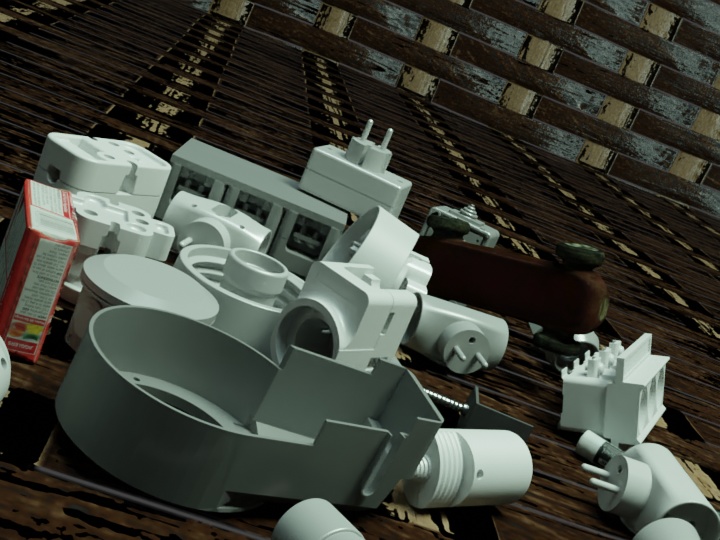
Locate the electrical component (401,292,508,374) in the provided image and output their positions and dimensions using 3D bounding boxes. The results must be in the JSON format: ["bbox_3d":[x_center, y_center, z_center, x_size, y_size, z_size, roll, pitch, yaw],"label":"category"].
[{"bbox_3d":[0.076,0.055,0.830,0.077,0.044,0.079,18,16,-19],"label":"electrical component"}]

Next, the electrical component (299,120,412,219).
[{"bbox_3d":[0.004,-0.089,0.917,0.083,0.075,0.047,26,15,9],"label":"electrical component"}]

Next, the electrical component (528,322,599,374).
[{"bbox_3d":[0.183,0.058,0.952,0.048,0.066,0.055,33,28,-34],"label":"electrical component"}]

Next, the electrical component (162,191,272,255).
[{"bbox_3d":[-0.116,-0.023,0.820,0.077,0.043,0.079,24,16,3],"label":"electrical component"}]

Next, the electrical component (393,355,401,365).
[{"bbox_3d":[0.008,0.065,0.707,0.044,0.044,0.065,15,21,-27],"label":"electrical component"}]

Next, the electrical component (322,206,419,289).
[{"bbox_3d":[0.000,0.000,0.816,0.064,0.099,0.099,30,15,0],"label":"electrical component"}]

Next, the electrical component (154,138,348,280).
[{"bbox_3d":[-0.091,-0.048,0.908,0.150,0.061,0.089,22,15,-5],"label":"electrical component"}]

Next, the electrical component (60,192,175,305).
[{"bbox_3d":[-0.164,-0.010,0.679,0.078,0.057,0.058,18,16,-20],"label":"electrical component"}]

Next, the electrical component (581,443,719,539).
[{"bbox_3d":[0.178,0.141,0.682,0.079,0.044,0.077,20,15,-11],"label":"electrical component"}]

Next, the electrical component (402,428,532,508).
[{"bbox_3d":[0.055,0.111,0.607,0.081,0.043,0.043,9,20,-42],"label":"electrical component"}]

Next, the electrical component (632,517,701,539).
[{"bbox_3d":[0.177,0.169,0.586,0.045,0.045,0.055,18,16,-19],"label":"electrical component"}]

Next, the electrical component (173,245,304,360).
[{"bbox_3d":[-0.075,0.021,0.695,0.108,0.060,0.108,21,15,-6],"label":"electrical component"}]

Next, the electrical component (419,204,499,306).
[{"bbox_3d":[0.086,-0.017,0.994,0.062,0.096,0.061,27,12,13],"label":"electrical component"}]

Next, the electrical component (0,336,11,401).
[{"bbox_3d":[-0.180,0.049,0.478,0.043,0.043,0.081,22,15,-6],"label":"electrical component"}]

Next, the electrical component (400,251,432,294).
[{"bbox_3d":[0.021,0.006,0.896,0.057,0.058,0.078,24,14,-9],"label":"electrical component"}]

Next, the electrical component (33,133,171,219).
[{"bbox_3d":[-0.196,-0.063,0.809,0.054,0.059,0.095,31,17,28],"label":"electrical component"}]

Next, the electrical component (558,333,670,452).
[{"bbox_3d":[0.196,0.095,0.830,0.063,0.078,0.121,5,7,24],"label":"electrical component"}]

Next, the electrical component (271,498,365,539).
[{"bbox_3d":[-0.009,0.128,0.463,0.044,0.044,0.065,11,15,-39],"label":"electrical component"}]

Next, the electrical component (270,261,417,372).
[{"bbox_3d":[-0.015,0.044,0.646,0.050,0.089,0.056,34,18,35],"label":"electrical component"}]

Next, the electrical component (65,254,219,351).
[{"bbox_3d":[-0.126,0.027,0.618,0.080,0.051,0.080,21,15,-6],"label":"electrical component"}]
